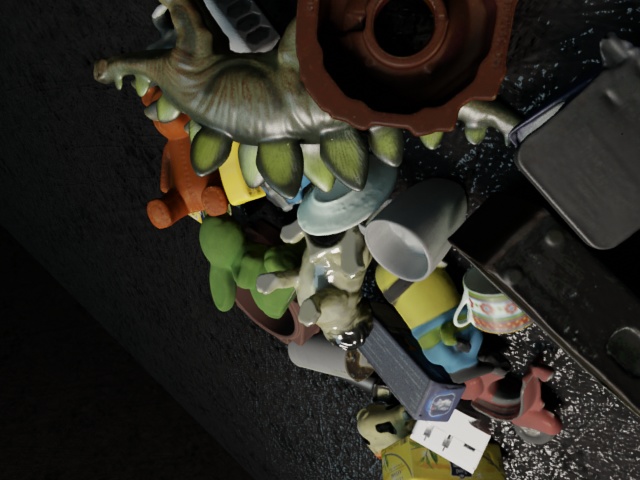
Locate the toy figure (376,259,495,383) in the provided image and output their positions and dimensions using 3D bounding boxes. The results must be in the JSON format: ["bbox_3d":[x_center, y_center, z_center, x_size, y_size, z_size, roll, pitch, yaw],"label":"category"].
[{"bbox_3d":[0.137,0.086,0.650,0.180,0.089,0.082,65,148,12],"label":"toy figure"}]

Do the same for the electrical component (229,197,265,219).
[{"bbox_3d":[-0.142,-0.096,0.855,0.119,0.048,0.074,37,147,17],"label":"electrical component"}]

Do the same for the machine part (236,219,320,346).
[{"bbox_3d":[-0.082,0.079,0.944,0.202,0.087,0.200,35,147,22],"label":"machine part"}]

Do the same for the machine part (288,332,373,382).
[{"bbox_3d":[0.019,0.203,0.968,0.243,0.079,0.079,-2,124,51],"label":"machine part"}]

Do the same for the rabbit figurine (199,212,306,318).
[{"bbox_3d":[-0.102,0.027,0.791,0.170,0.121,0.159,34,129,5],"label":"rabbit figurine"}]

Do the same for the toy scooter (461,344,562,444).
[{"bbox_3d":[0.229,0.176,0.688,0.184,0.075,0.135,29,143,23],"label":"toy scooter"}]

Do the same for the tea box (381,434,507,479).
[{"bbox_3d":[0.193,0.358,0.846,0.169,0.068,0.098,10,142,-17],"label":"tea box"}]

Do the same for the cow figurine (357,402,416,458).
[{"bbox_3d":[0.144,0.313,0.928,0.195,0.085,0.127,-22,120,43],"label":"cow figurine"}]

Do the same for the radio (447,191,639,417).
[{"bbox_3d":[0.229,0.060,0.480,0.229,0.073,0.131,41,-172,-4],"label":"radio"}]

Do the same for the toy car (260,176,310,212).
[{"bbox_3d":[-0.036,-0.122,0.631,0.109,0.103,0.162,53,-159,-61],"label":"toy car"}]

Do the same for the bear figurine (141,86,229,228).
[{"bbox_3d":[-0.191,-0.132,0.756,0.120,0.132,0.195,-9,108,8],"label":"bear figurine"}]

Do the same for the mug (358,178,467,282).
[{"bbox_3d":[0.103,-0.020,0.585,0.110,0.107,0.080,16,137,46],"label":"mug"}]

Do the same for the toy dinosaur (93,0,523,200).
[{"bbox_3d":[-0.015,-0.142,0.519,0.472,0.105,0.198,5,101,14],"label":"toy dinosaur"}]

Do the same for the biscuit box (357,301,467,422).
[{"bbox_3d":[0.109,0.159,0.734,0.203,0.059,0.062,47,120,56],"label":"biscuit box"}]

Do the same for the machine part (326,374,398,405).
[{"bbox_3d":[0.078,0.264,0.997,0.139,0.039,0.084,16,148,21],"label":"machine part"}]

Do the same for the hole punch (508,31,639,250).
[{"bbox_3d":[0.221,-0.072,0.416,0.116,0.092,0.142,-41,92,20],"label":"hole punch"}]

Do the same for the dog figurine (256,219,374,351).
[{"bbox_3d":[0.033,0.049,0.694,0.121,0.172,0.190,44,-175,34],"label":"dog figurine"}]

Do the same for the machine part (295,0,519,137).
[{"bbox_3d":[0.066,-0.168,0.422,0.179,0.056,0.179,2,106,8],"label":"machine part"}]

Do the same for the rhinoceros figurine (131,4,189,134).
[{"bbox_3d":[-0.173,-0.215,0.654,0.112,0.073,0.190,-47,48,28],"label":"rhinoceros figurine"}]
